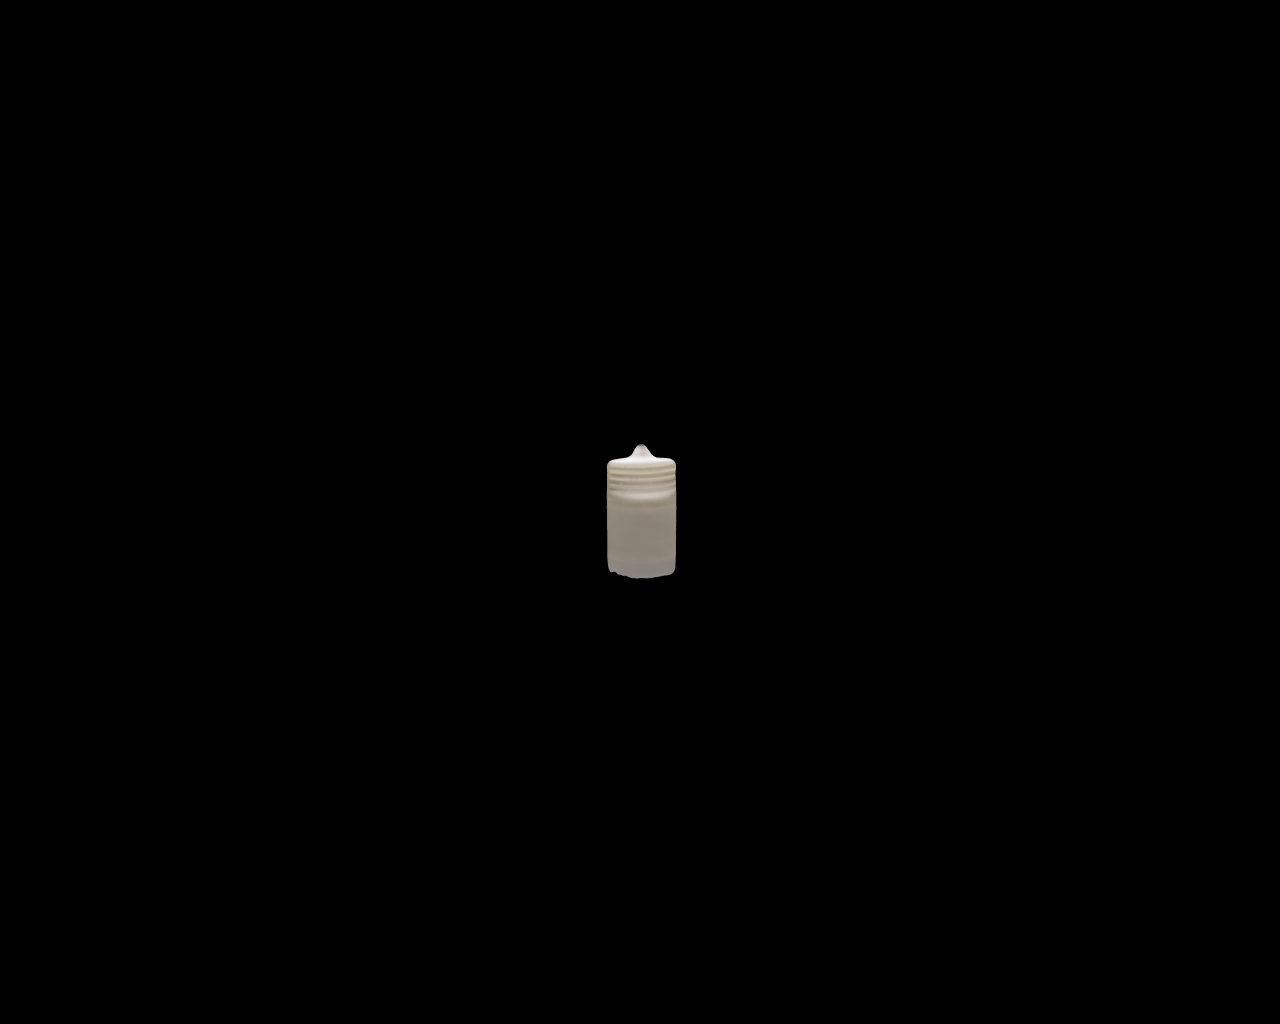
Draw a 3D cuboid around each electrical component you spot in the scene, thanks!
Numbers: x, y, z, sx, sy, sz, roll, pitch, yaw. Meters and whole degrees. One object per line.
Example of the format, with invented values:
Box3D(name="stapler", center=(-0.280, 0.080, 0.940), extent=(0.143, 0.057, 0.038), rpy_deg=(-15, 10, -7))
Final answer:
Box3D(name="electrical component", center=(0.001, -0.003, 0.650), extent=(0.043, 0.080, 0.043), rpy_deg=(0, 12, 0))
